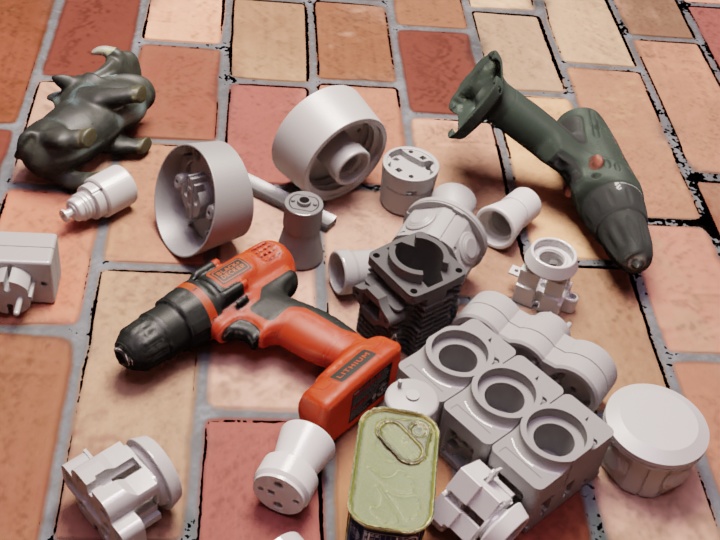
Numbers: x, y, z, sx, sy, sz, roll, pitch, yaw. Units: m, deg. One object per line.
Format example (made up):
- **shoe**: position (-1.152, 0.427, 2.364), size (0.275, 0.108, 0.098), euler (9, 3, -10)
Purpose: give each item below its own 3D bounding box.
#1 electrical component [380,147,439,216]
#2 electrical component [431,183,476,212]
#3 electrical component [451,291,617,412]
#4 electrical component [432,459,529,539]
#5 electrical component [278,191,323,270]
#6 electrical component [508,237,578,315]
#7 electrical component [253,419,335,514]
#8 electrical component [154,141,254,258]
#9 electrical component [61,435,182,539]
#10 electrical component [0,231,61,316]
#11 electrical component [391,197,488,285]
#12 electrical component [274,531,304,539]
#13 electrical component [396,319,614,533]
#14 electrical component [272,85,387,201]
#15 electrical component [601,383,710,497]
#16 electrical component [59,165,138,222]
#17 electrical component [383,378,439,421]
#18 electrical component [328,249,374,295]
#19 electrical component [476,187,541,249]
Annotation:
- **electrical component**: position (0.047, -0.086, 1.050), size (0.055, 0.047, 0.055), euler (4, 42, -4)
- **electrical component**: position (0.085, -0.049, 1.018), size (0.045, 0.045, 0.055), euler (12, 43, 4)
- **electrical component**: position (0.153, 0.060, 0.904), size (0.138, 0.052, 0.074), euler (29, 46, 21)
- **electrical component**: position (0.087, 0.173, 0.770), size (0.055, 0.066, 0.048), euler (42, 18, 21)
- **electrical component**: position (-0.053, -0.038, 0.969), size (0.044, 0.065, 0.044), euler (4, 42, -4)
- **electrical component**: position (0.168, 0.004, 0.965), size (0.066, 0.055, 0.048), euler (23, 44, 15)
- **electrical component**: position (-0.049, 0.144, 0.787), size (0.045, 0.045, 0.055), euler (19, 44, 12)
- **electrical component**: position (-0.141, -0.066, 0.966), size (0.064, 0.099, 0.099), euler (-17, 48, -33)
- **electrical component**: position (-0.162, 0.152, 0.751), size (0.057, 0.058, 0.078), euler (-30, 55, -31)
- **electrical component**: position (-0.289, 0.010, 0.893), size (0.066, 0.047, 0.076), euler (2, 43, -6)
- **electrical component**: position (0.069, -0.021, 0.960), size (0.080, 0.080, 0.051), euler (22, 49, 15)
- **electrical component**: position (-0.046, 0.222, 0.703), size (0.079, 0.043, 0.077), euler (-28, 53, -33)
- **electrical component**: position (0.108, 0.113, 0.832), size (0.089, 0.061, 0.150), euler (-28, 53, -33)
- **electrical component**: position (-0.023, -0.115, 1.031), size (0.108, 0.108, 0.060), euler (-24, 57, -30)
- **electrical component**: position (0.226, 0.132, 0.838), size (0.080, 0.051, 0.080), euler (4, 42, -4)
- **electrical component**: position (-0.241, -0.066, 0.989), size (0.040, 0.040, 0.078), euler (33, 48, 25)
- **electrical component**: position (0.035, 0.116, 0.805), size (0.040, 0.078, 0.040), euler (4, 42, -4)
- **electrical component**: position (0.000, 0.000, 0.956), size (0.046, 0.040, 0.040), euler (-7, 44, -24)
- **electrical component**: position (0.146, -0.053, 1.036), size (0.044, 0.044, 0.065), euler (31, 42, 23)
